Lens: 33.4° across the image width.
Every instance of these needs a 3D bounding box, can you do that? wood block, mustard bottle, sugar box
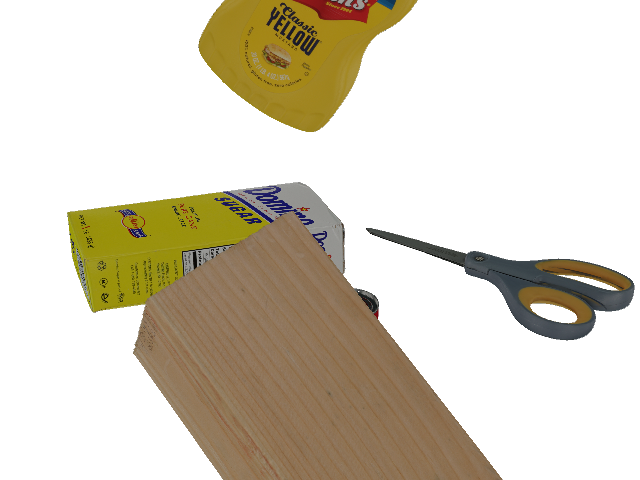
[{"bbox_3d":[0.005,0.102,0.530,0.090,0.206,0.090,-33,-13,-25],"label":"wood block"},{"bbox_3d":[0.009,-0.155,0.617,0.192,0.096,0.058,-50,4,41],"label":"mustard bottle"},{"bbox_3d":[-0.080,0.001,0.740,0.176,0.048,0.093,-11,25,-16],"label":"sugar box"}]

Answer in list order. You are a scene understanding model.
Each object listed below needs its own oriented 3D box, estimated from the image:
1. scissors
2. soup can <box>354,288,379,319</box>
[{"bbox_3d":[0.113,0.028,0.746,0.202,0.016,0.096,9,31,19],"label":"scissors"},{"bbox_3d":[0.036,0.119,1.307,0.068,0.102,0.068,0,28,0],"label":"soup can"}]
